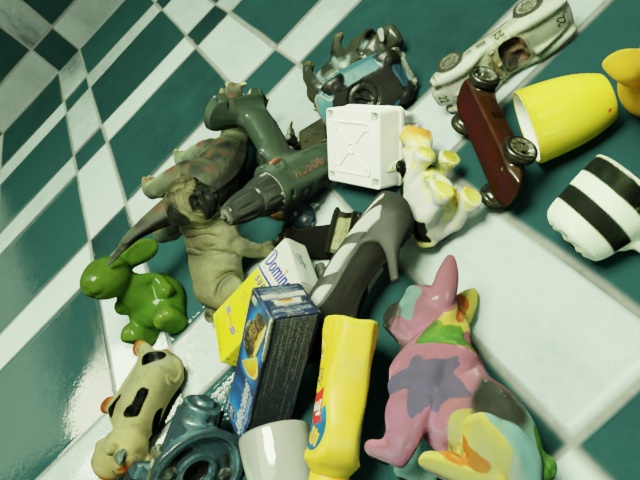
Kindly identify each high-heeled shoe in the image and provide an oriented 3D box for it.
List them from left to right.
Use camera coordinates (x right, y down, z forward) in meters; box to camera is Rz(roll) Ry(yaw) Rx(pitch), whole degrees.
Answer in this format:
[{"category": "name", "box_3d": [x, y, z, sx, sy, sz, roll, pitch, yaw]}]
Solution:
[{"category": "high-heeled shoe", "box_3d": [0.024, 0.046, 0.677, 0.249, 0.086, 0.145, -41, 34, 31]}]

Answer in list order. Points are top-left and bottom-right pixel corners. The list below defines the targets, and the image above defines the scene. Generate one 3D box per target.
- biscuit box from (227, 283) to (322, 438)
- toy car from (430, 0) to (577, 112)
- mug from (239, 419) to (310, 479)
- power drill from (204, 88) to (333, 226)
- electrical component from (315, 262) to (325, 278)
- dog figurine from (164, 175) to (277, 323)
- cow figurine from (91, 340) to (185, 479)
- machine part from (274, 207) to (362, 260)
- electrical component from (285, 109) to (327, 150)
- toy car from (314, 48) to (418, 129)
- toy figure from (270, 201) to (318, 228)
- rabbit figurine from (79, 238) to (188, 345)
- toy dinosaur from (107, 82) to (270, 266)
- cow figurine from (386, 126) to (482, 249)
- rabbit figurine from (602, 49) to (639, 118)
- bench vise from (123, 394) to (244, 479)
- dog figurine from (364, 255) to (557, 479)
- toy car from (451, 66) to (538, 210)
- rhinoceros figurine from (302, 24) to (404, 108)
[{"category": "biscuit box", "box_3d": [-0.058, 0.148, 0.621, 0.059, 0.063, 0.202, 49, 133, 46]}, {"category": "toy car", "box_3d": [0.242, -0.248, 0.724, 0.202, 0.073, 0.056, -34, 43, 17]}, {"category": "mug", "box_3d": [-0.029, 0.261, 0.590, 0.110, 0.080, 0.107, -7, 55, -9]}, {"category": "power drill", "box_3d": [-0.092, -0.132, 0.808, 0.232, 0.086, 0.207, -23, 60, -33]}, {"category": "electrical component", "box_3d": [-0.009, 0.077, 0.739, 0.063, 0.021, 0.094, -29, 45, 21]}, {"category": "dog figurine", "box_3d": [-0.177, 0.016, 0.804, 0.121, 0.190, 0.172, -7, 58, 38]}, {"category": "cow figurine", "box_3d": [-0.264, 0.254, 0.786, 0.127, 0.085, 0.195, 6, 64, 50]}, {"category": "machine part", "box_3d": [-0.002, -0.002, 0.782, 0.139, 0.039, 0.084, -8, 64, 34]}, {"category": "electrical component", "box_3d": [-0.015, -0.179, 0.917, 0.102, 0.045, 0.078, -22, 47, 27]}, {"category": "toy car", "box_3d": [0.066, -0.233, 0.849, 0.162, 0.109, 0.103, -36, 25, 2]}, {"category": "toy figure", "box_3d": [-0.062, -0.061, 0.865, 0.155, 0.058, 0.064, 38, 126, 47]}, {"category": "rabbit figurine", "box_3d": [-0.306, 0.073, 0.886, 0.121, 0.170, 0.159, -19, 50, 29]}, {"category": "toy dinosaur", "box_3d": [-0.191, -0.110, 0.913, 0.192, 0.131, 0.405, -22, 35, 38]}, {"category": "cow figurine", "box_3d": [0.134, -0.071, 0.691, 0.167, 0.068, 0.098, -103, 30, -44]}, {"category": "rabbit figurine", "box_3d": [0.343, -0.137, 0.520, 0.122, 0.162, 0.173, -46, 22, 22]}, {"category": "bench vise", "box_3d": [-0.156, 0.312, 0.624, 0.241, 0.128, 0.223, 23, 80, 52]}, {"category": "dog figurine", "box_3d": [0.136, 0.126, 0.519, 0.192, 0.108, 0.219, -2, 57, 41]}, {"category": "toy car", "box_3d": [0.212, -0.126, 0.655, 0.053, 0.089, 0.202, 1, 49, -12]}, {"category": "rhinoceros figurine", "box_3d": [0.054, -0.303, 0.928, 0.190, 0.073, 0.112, -32, 43, 19]}]
